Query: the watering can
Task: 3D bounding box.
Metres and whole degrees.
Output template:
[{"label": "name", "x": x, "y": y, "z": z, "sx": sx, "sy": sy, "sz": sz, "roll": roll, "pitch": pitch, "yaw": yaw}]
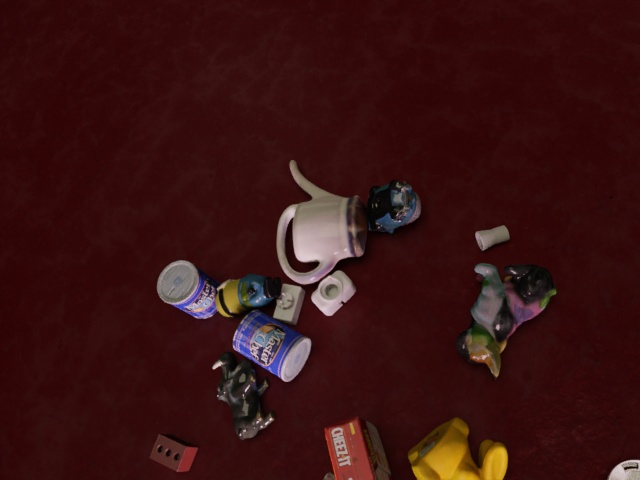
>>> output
[{"label": "watering can", "x": 0.004, "y": -0.062, "z": 1.238, "sx": 0.224, "sy": 0.102, "sz": 0.355, "roll": -7, "pitch": 61, "yaw": 16}]
